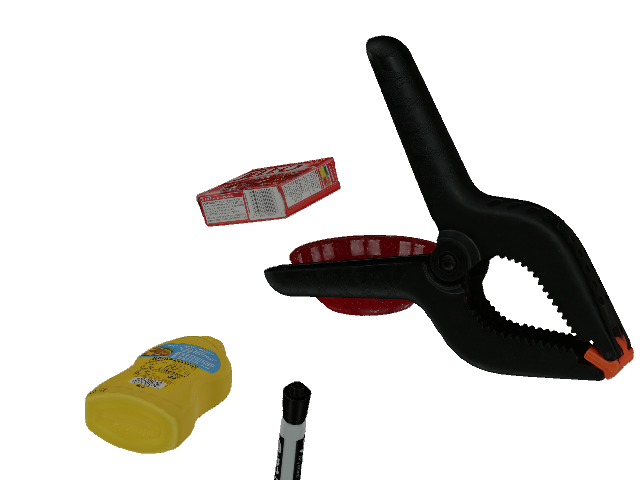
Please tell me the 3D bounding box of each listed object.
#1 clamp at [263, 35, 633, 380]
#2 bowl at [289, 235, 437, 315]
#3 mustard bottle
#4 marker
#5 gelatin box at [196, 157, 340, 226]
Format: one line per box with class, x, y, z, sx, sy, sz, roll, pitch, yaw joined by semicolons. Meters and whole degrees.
clamp;0.074;-0.002;0.566;0.210;0.165;0.036;29;25;25
bowl;0.050;0.038;1.094;0.162;0.055;0.162;-2;13;0
mustard bottle;-0.139;0.137;1.029;0.096;0.058;0.191;8;19;17
marker;-0.021;0.146;0.733;0.020;0.121;0.020;5;33;-3
gelatin box;-0.041;-0.039;0.839;0.089;0.030;0.073;-5;16;40
